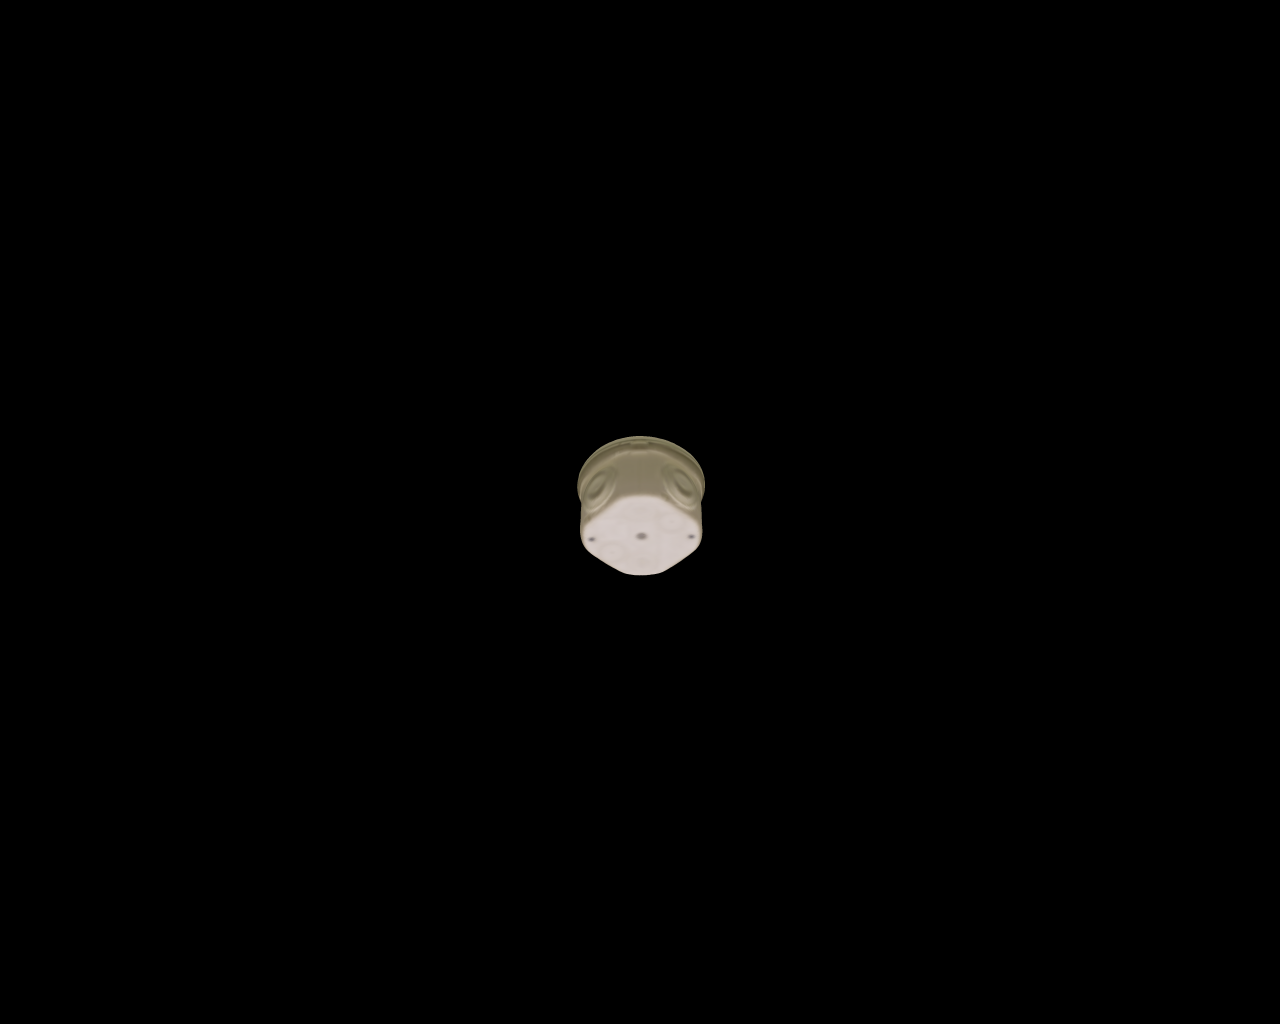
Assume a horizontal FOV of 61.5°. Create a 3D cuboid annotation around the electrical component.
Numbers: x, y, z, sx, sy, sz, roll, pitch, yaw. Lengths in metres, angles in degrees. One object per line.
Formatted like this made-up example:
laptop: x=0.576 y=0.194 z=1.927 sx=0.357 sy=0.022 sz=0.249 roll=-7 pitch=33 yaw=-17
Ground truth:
electrical component: x=0.001 y=-0.003 z=0.650 sx=0.080 sy=0.051 sz=0.080 roll=0 pitch=-45 yaw=0
